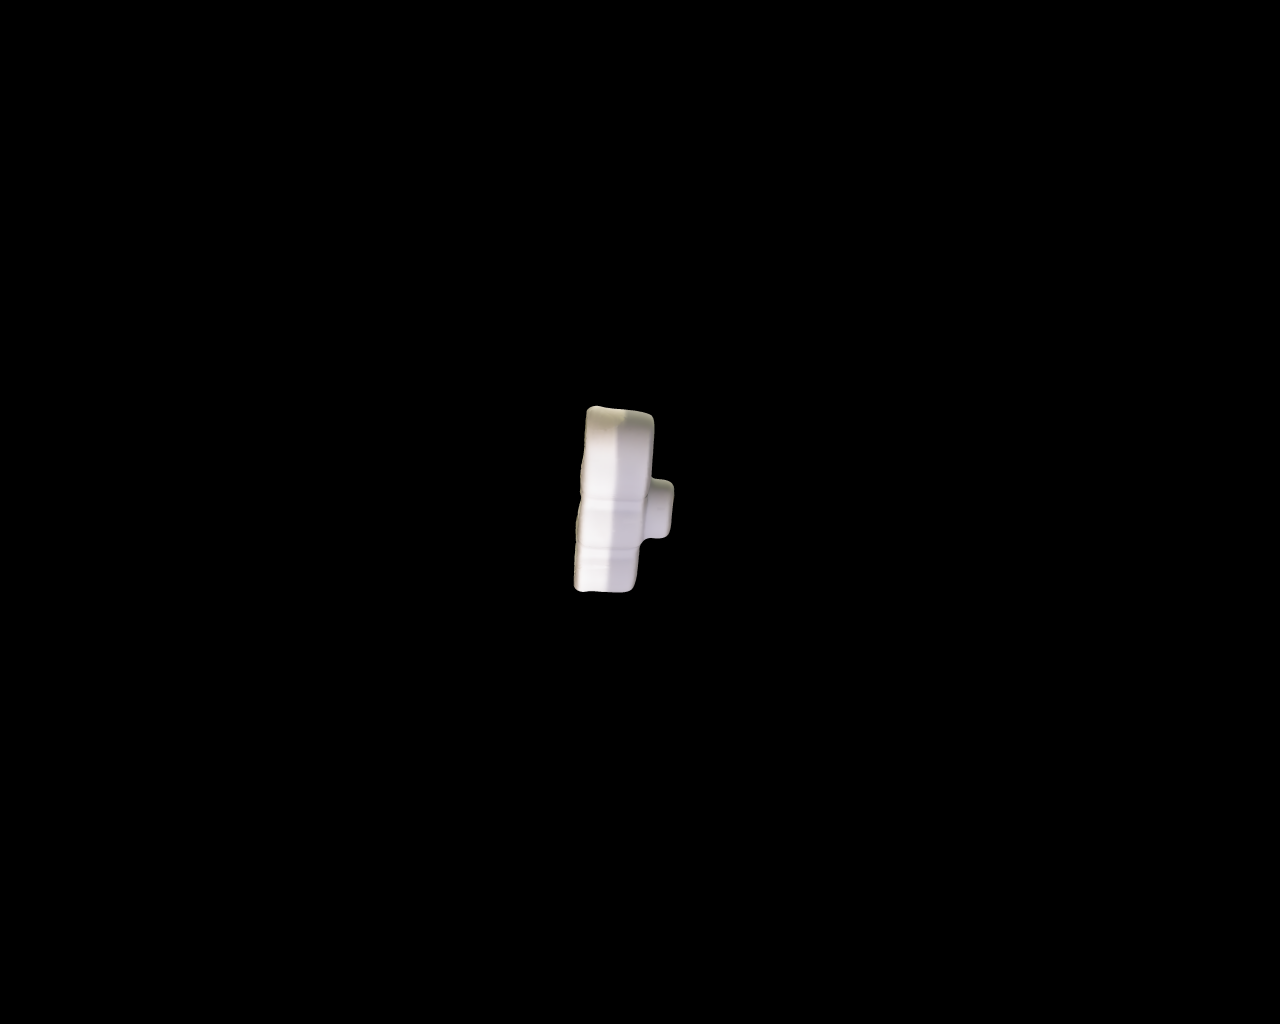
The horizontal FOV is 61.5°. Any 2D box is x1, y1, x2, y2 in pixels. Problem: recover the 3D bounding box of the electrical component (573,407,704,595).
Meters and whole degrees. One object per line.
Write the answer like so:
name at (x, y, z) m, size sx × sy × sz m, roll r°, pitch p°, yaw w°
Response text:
electrical component at (0.001, -0.003, 0.650) m, size 0.074 × 0.052 × 0.138 m, roll 4°, pitch -43°, yaw -4°
